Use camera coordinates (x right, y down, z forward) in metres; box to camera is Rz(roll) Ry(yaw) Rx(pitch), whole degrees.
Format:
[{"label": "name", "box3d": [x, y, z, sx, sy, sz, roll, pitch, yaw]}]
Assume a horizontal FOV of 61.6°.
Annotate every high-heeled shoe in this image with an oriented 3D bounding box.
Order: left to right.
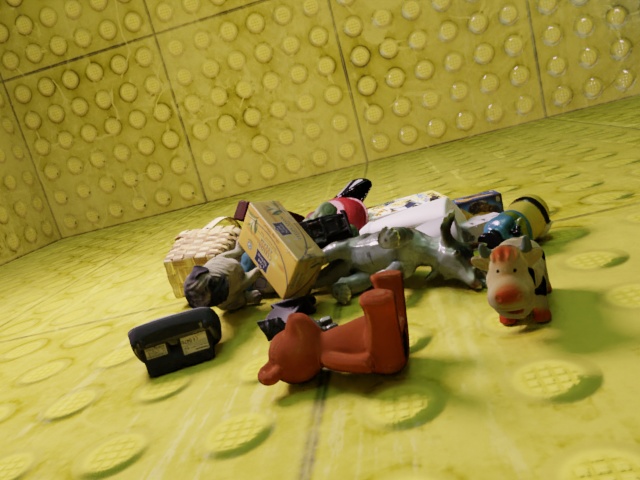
[{"label": "high-heeled shoe", "box3d": [0.044, -0.063, 1.393, 0.145, 0.086, 0.249, -22, 28, 55]}]

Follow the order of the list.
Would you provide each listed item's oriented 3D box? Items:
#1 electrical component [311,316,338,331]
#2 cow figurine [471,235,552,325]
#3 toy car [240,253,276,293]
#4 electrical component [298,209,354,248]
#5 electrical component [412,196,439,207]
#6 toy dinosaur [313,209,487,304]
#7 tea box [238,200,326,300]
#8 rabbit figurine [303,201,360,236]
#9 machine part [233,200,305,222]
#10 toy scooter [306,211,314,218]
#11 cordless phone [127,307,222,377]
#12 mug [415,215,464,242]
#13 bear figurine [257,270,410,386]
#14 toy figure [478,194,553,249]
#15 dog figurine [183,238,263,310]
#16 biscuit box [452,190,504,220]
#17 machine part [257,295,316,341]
[{"label": "electrical component", "box3d": [-0.020, 0.145, 0.842, 0.094, 0.021, 0.063, -17, 13, -12]}, {"label": "cow figurine", "box3d": [0.262, 0.045, 0.714, 0.086, 0.127, 0.195, -12, 10, 27]}, {"label": "toy car", "box3d": [-0.105, 0.055, 1.122, 0.109, 0.161, 0.103, -14, 48, -38]}, {"label": "electrical component", "box3d": [-0.002, -0.003, 1.064, 0.134, 0.058, 0.114, -17, -17, -1]}, {"label": "electrical component", "box3d": [0.248, -0.048, 1.210, 0.078, 0.102, 0.045, 2, 12, 31]}, {"label": "toy dinosaur", "box3d": [0.111, 0.033, 0.986, 0.405, 0.131, 0.192, -8, 3, 44]}, {"label": "tea box", "box3d": [-0.073, 0.015, 0.981, 0.068, 0.098, 0.170, -10, 44, -40]}, {"label": "rabbit figurine", "box3d": [-0.023, 0.017, 1.184, 0.159, 0.121, 0.170, -16, 32, 48]}, {"label": "machine part", "box3d": [-0.126, -0.056, 1.355, 0.179, 0.056, 0.179, 14, -1, 0]}, {"label": "toy scooter", "box3d": [-0.045, -0.030, 1.520, 0.135, 0.075, 0.184, -7, 19, 39]}, {"label": "cordless phone", "box3d": [-0.244, 0.154, 0.937, 0.147, 0.088, 0.184, -17, 8, -7]}, {"label": "mug", "box3d": [0.223, 0.012, 1.044, 0.107, 0.080, 0.110, -19, 48, 20]}, {"label": "bear figurine", "box3d": [0.014, 0.118, 0.693, 0.196, 0.131, 0.120, -4, 13, 19]}, {"label": "toy figure", "box3d": [0.361, -0.026, 0.987, 0.180, 0.089, 0.082, -21, 21, -35]}, {"label": "dog figurine", "box3d": [-0.202, 0.096, 1.014, 0.121, 0.172, 0.190, 35, 32, 17]}, {"label": "biscuit box", "box3d": [0.323, -0.063, 1.258, 0.203, 0.059, 0.063, -14, 12, 3]}, {"label": "machine part", "box3d": [-0.057, 0.128, 0.928, 0.084, 0.039, 0.139, -5, 14, 20]}]
